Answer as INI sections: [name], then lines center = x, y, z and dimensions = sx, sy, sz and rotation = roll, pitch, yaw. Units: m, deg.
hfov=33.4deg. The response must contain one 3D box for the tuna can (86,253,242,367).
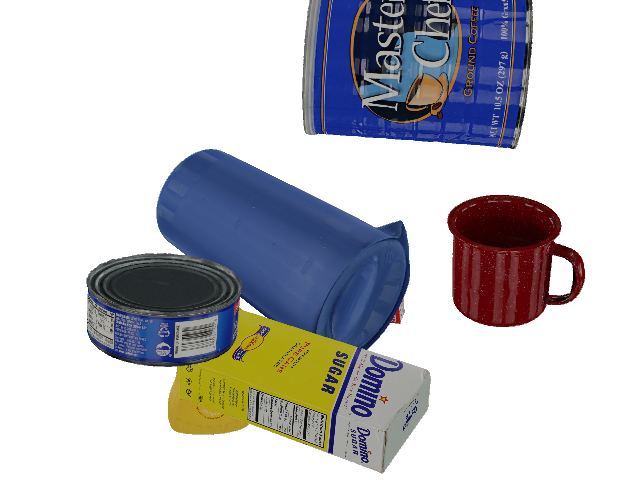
[tuna can]
center = -0.088, 0.038, 0.598
dimensions = 0.086, 0.034, 0.086
rotation = 5, 20, -2

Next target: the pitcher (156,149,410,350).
[pitcher]
center = -0.049, 0.014, 1.023
dimensions = 0.243, 0.145, 0.148
rotation = 31, 32, 32

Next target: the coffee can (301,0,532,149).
[coffee can]
center = 0.063, -0.117, 0.708
dimensions = 0.140, 0.103, 0.103
rotation = 5, 0, 4

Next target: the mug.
[mug]
center = 0.163, 0.021, 0.893
dimensions = 0.117, 0.081, 0.093
rotation = 13, 34, 24

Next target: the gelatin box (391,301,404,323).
[gelatin box]
center = 0.062, 0.057, 1.305
dimensions = 0.073, 0.089, 0.030
rotation = 2, 29, 18

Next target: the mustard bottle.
[mustard bottle]
center = -0.124, 0.128, 1.233
dimensions = 0.096, 0.192, 0.058
rotation = 0, 19, -15

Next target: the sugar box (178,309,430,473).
[sugar box]
center = -0.012, 0.111, 0.824
dimensions = 0.176, 0.048, 0.093
rotation = 13, 29, 22
